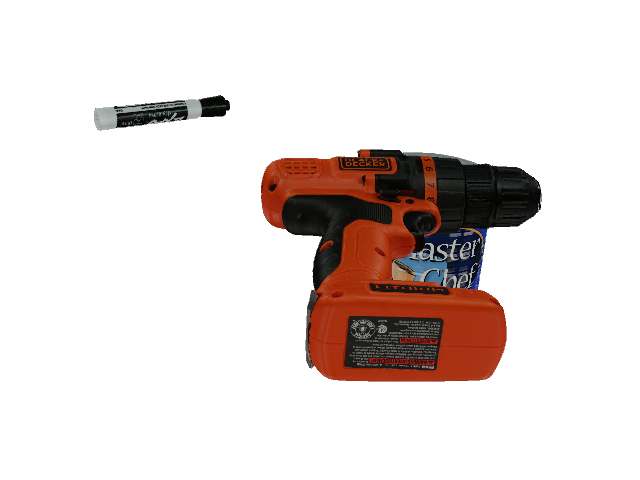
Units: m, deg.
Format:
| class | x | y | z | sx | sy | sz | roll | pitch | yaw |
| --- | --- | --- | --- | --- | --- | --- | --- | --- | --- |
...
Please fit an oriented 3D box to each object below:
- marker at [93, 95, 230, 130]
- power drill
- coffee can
| class | x | y | z | sx | sy | sz | roll | pitch | yaw |
| --- | --- | --- | --- | --- | --- | --- | --- | --- | --- |
| marker | -0.136 | -0.112 | 0.930 | 0.120 | 0.020 | 0.020 | -10 | 4 | -25 |
| power drill | 0.057 | 0.007 | 0.641 | 0.184 | 0.057 | 0.187 | -1 | 31 | -3 |
| coffee can | 0.089 | 0.006 | 0.913 | 0.103 | 0.140 | 0.103 | 4 | 22 | -2 |
